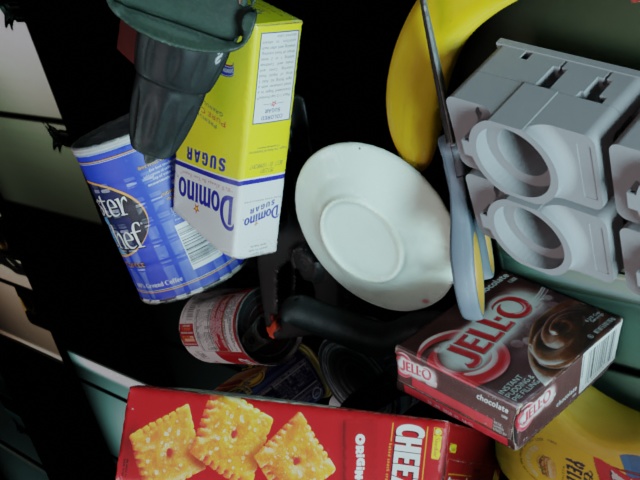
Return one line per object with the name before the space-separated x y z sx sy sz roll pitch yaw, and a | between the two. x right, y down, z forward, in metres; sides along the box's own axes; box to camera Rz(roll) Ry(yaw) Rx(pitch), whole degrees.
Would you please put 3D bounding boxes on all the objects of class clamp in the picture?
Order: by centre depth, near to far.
clamp | 0.053 0.077 0.747 0.172 0.039 0.120 -16 126 37
clamp | -0.005 0.001 0.805 0.164 0.036 0.210 51 141 11

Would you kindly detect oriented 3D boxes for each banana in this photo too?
banana | 0.076 -0.109 0.615 0.069 0.037 0.198 51 146 8

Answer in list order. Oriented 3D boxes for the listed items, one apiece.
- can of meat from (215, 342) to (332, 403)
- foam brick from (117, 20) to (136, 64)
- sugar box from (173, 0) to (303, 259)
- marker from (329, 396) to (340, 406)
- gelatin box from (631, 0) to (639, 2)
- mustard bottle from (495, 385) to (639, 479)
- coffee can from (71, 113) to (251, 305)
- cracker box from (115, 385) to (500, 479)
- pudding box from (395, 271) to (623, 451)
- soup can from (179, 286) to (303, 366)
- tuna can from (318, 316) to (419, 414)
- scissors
can of meat | -0.051 0.140 0.940 0.057 0.083 0.102 59 146 -5
foam brick | -0.113 -0.165 0.793 0.053 0.051 0.078 44 144 17
sugar box | -0.063 -0.083 0.761 0.093 0.048 0.176 36 127 44
marker | 0.053 0.148 0.870 0.121 0.020 0.020 12 127 50
gelatin box | 0.166 -0.154 0.472 0.073 0.030 0.089 5 122 49
mustard bottle | 0.200 0.150 0.658 0.192 0.058 0.096 24 133 38
coffee can | -0.128 -0.033 0.876 0.103 0.102 0.140 2 119 51
cracker box | -0.001 0.146 0.710 0.214 0.164 0.072 4 79 22
pudding box | 0.114 0.069 0.647 0.090 0.113 0.039 25 129 38
soup can | -0.070 0.074 0.923 0.102 0.068 0.068 -7 112 54
tuna can | 0.039 0.104 0.842 0.086 0.033 0.086 31 139 32
scissors | 0.077 -0.032 0.612 0.016 0.096 0.201 -6 139 17
